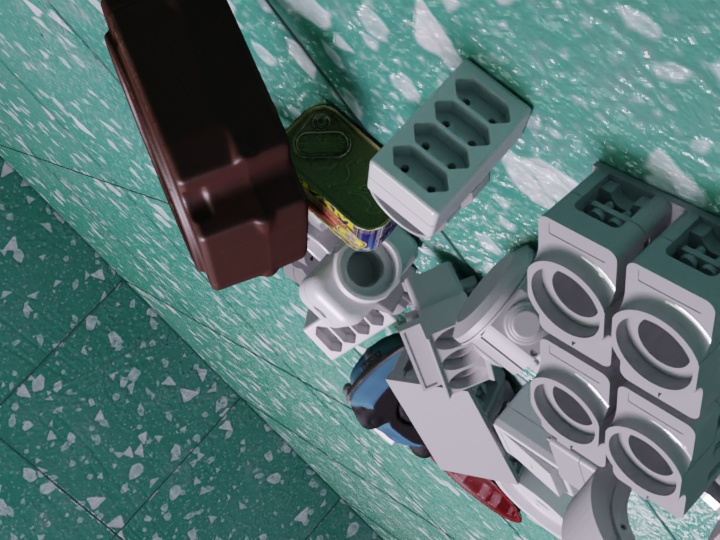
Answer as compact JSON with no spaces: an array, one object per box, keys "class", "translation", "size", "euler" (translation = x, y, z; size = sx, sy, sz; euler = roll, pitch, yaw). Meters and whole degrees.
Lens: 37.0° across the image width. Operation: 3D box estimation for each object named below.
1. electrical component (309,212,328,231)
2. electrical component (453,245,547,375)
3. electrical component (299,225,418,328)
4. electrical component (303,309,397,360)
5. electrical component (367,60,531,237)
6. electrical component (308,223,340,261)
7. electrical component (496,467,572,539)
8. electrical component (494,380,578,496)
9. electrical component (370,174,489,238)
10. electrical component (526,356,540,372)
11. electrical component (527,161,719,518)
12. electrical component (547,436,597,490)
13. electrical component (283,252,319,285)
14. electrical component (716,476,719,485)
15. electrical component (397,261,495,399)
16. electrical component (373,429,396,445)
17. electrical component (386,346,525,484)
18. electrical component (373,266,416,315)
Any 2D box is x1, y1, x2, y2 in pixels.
[{"class":"electrical component","translation":[-0.037,-0.067,0.900],"size":[0.062,0.043,0.043],"euler":[49,164,-21]},{"class":"electrical component","translation":[0.104,0.027,0.729],"size":[0.051,0.080,0.080],"euler":[38,166,-4]},{"class":"electrical component","translation":[0.000,0.000,0.891],"size":[0.054,0.095,0.059],"euler":[44,165,-7]},{"class":"electrical component","translation":[-0.008,0.035,1.080],"size":[0.047,0.083,0.075],"euler":[48,-157,-21]},{"class":"electrical component","translation":[0.048,-0.061,0.608],"size":[0.047,0.083,0.075],"euler":[40,166,10]},{"class":"electrical component","translation":[-0.023,-0.034,0.952],"size":[0.055,0.047,0.055],"euler":[39,166,12]},{"class":"electrical component","translation":[0.195,0.218,1.082],"size":[0.108,0.060,0.108],"euler":[39,165,12]},{"class":"electrical component","translation":[0.164,0.151,0.967],"size":[0.096,0.061,0.061],"euler":[32,163,35]},{"class":"electrical component","translation":[0.043,-0.058,0.684],"size":[0.058,0.057,0.078],"euler":[37,165,21]},{"class":"electrical component","translation":[0.150,0.064,0.786],"size":[0.062,0.048,0.048],"euler":[35,166,1]},{"class":"electrical component","translation":[0.154,0.047,0.598],"size":[0.105,0.060,0.186],"euler":[32,149,35]},{"class":"electrical component","translation":[0.199,0.148,0.864],"size":[0.061,0.061,0.096],"euler":[33,163,33]},{"class":"electrical component","translation":[-0.051,-0.025,1.041],"size":[0.074,0.052,0.138],"euler":[30,162,40]},{"class":"electrical component","translation":[0.273,0.140,0.665],"size":[0.089,0.050,0.055],"euler":[42,166,0]},{"class":"electrical component","translation":[0.074,0.049,0.890],"size":[0.121,0.079,0.063],"euler":[67,-179,-59]},{"class":"electrical component","translation":[0.055,0.147,1.244],"size":[0.047,0.083,0.076],"euler":[40,-156,10]},{"class":"electrical component","translation":[0.101,0.131,1.029],"size":[0.089,0.061,0.150],"euler":[4,140,35]},{"class":"electrical component","translation":[0.024,0.016,0.974],"size":[0.077,0.047,0.066],"euler":[34,171,-28]}]
